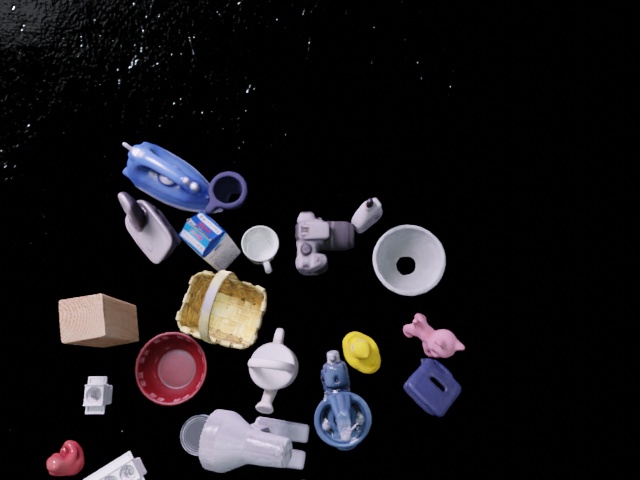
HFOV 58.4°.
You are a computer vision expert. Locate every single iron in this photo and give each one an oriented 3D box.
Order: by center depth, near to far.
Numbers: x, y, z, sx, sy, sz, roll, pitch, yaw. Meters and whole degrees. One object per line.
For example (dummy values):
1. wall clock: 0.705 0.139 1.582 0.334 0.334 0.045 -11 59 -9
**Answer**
1. iron: -0.349 -0.151 1.358 0.258 0.141 0.119 28 79 7

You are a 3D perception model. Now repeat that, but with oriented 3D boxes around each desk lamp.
1. desk lamp: -0.130 0.421 1.186 0.203 0.213 0.118 7 77 3

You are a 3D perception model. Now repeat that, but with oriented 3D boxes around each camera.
1. camera: 0.012 0.005 1.339 0.137 0.101 0.143 0 77 1

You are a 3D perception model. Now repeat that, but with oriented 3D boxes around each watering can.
1. watering can: -0.100 0.280 1.229 0.101 0.194 0.173 -12 77 -2

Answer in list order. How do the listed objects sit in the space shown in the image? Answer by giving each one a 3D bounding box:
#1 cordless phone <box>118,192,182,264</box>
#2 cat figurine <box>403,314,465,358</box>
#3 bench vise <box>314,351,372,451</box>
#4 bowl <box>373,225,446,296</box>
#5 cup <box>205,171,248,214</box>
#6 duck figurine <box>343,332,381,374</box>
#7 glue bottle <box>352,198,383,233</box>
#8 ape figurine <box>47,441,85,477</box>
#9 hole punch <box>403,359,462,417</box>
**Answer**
1. cordless phone: -0.401 -0.032 1.309 0.094 0.185 0.147 -41 79 -8
2. cat figurine: 0.254 0.218 1.279 0.127 0.118 0.067 40 81 9
3. bench vise: 0.032 0.344 1.199 0.121 0.220 0.207 -26 78 -5
4. bowl: 0.204 0.053 1.340 0.167 0.075 0.167 0 77 1
5. cup: -0.222 -0.097 1.368 0.091 0.095 0.118 41 81 9
6. duck figurine: 0.095 0.253 1.289 0.077 0.086 0.104 -36 79 -7
7. glue bottle: 0.111 -0.066 1.318 0.078 0.173 0.037 -37 79 -7
8. ape figurine: -0.557 0.480 1.239 0.078 0.092 0.076 -40 79 -8
9. hole punch: 0.250 0.324 1.268 0.108 0.091 0.101 42 81 10
